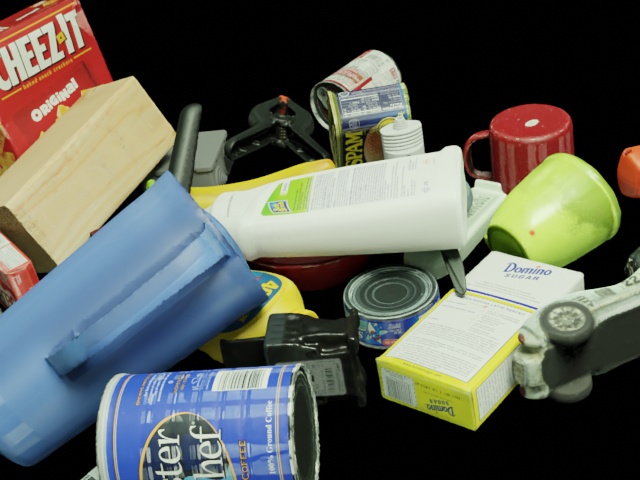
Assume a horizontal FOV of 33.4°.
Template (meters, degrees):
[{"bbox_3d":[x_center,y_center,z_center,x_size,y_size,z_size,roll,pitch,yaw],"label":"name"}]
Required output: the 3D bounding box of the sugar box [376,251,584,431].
[{"bbox_3d":[0.134,0.077,0.871,0.093,0.048,0.175,16,37,39],"label":"sugar box"}]

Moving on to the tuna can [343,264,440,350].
[{"bbox_3d":[0.063,0.057,0.934,0.086,0.034,0.086,-8,32,5],"label":"tuna can"}]

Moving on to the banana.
[{"bbox_3d":[-0.082,-0.049,1.124,0.197,0.070,0.037,-9,73,-10],"label":"banana"}]

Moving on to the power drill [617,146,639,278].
[{"bbox_3d":[0.338,-0.024,0.961,0.184,0.057,0.188,-9,34,-5],"label":"power drill"}]

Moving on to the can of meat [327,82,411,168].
[{"bbox_3d":[0.054,-0.123,1.163,0.084,0.102,0.057,-9,61,-3],"label":"can of meat"}]

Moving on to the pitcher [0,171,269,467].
[{"bbox_3d":[-0.169,0.066,0.844,0.242,0.149,0.145,-39,52,-7],"label":"pitcher"}]

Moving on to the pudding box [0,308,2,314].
[{"bbox_3d":[-0.344,0.069,0.986,0.039,0.090,0.113,0,33,15],"label":"pudding box"}]

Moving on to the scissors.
[{"bbox_3d":[0.097,-0.001,0.977,0.096,0.016,0.201,-13,29,21],"label":"scissors"}]

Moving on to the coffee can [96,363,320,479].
[{"bbox_3d":[-0.078,0.144,0.773,0.140,0.103,0.102,-5,32,9],"label":"coffee can"}]

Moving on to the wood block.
[{"bbox_3d":[-0.254,-0.068,1.114,0.091,0.090,0.205,-6,39,46],"label":"wood block"}]

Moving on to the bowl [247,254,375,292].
[{"bbox_3d":[-0.007,0.001,1.023,0.162,0.055,0.162,-7,33,4],"label":"bowl"}]

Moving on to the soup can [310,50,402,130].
[{"bbox_3d":[0.045,-0.180,1.287,0.069,0.068,0.102,15,39,35],"label":"soup can"}]

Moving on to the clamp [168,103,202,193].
[{"bbox_3d":[-0.126,-0.008,1.044,0.209,0.164,0.036,-54,18,-22],"label":"clamp"}]

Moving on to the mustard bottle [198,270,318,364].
[{"bbox_3d":[-0.072,0.065,0.939,0.192,0.058,0.096,14,44,34],"label":"mustard bottle"}]

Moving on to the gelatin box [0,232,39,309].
[{"bbox_3d":[-0.297,0.041,1.034,0.030,0.073,0.089,-29,37,-25],"label":"gelatin box"}]

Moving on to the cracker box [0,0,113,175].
[{"bbox_3d":[-0.302,-0.142,1.189,0.072,0.213,0.164,2,32,38],"label":"cracker box"}]

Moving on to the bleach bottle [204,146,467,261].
[{"bbox_3d":[0.003,-0.027,0.955,0.251,0.068,0.102,-5,33,11],"label":"bleach bottle"}]

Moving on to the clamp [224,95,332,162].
[{"bbox_3d":[-0.037,-0.124,1.246,0.120,0.039,0.171,17,31,1],"label":"clamp"}]

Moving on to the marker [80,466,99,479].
[{"bbox_3d":[-0.201,0.208,0.788,0.020,0.020,0.120,18,41,38],"label":"marker"}]

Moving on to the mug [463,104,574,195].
[{"bbox_3d":[0.201,-0.084,1.073,0.117,0.081,0.093,5,35,23],"label":"mug"}]

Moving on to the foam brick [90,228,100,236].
[{"bbox_3d":[-0.181,0.006,1.075,0.078,0.051,0.053,-29,37,-27],"label":"foam brick"}]
